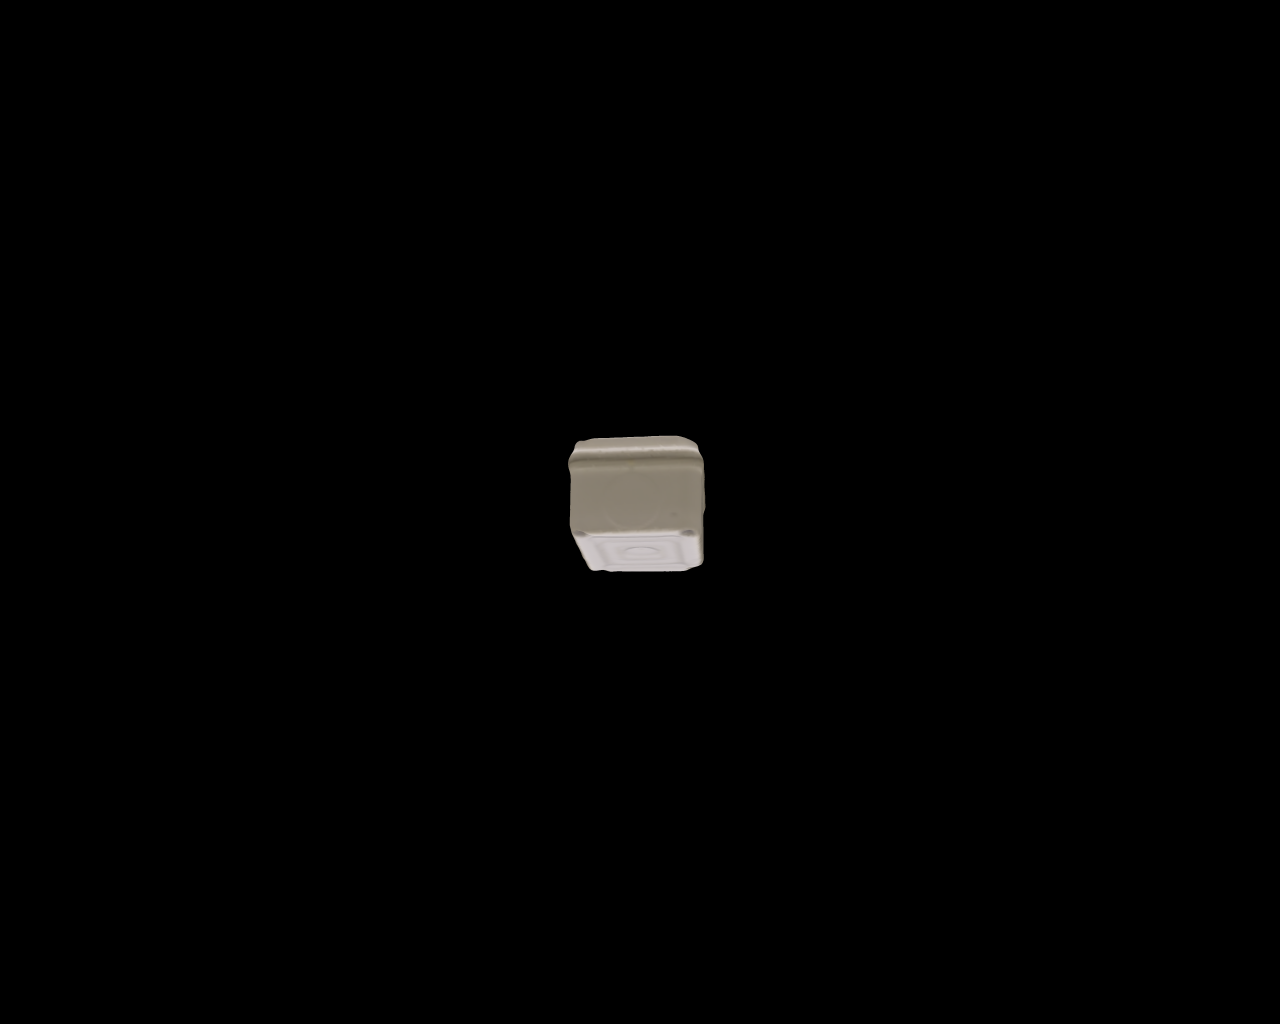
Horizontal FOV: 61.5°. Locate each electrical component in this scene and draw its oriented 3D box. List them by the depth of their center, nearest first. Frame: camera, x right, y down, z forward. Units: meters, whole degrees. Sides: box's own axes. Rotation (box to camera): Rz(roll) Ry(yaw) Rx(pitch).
[{"bbox_3d":[0.001,-0.003,0.650,0.078,0.057,0.113,-1,-15,4],"label":"electrical component"}]
